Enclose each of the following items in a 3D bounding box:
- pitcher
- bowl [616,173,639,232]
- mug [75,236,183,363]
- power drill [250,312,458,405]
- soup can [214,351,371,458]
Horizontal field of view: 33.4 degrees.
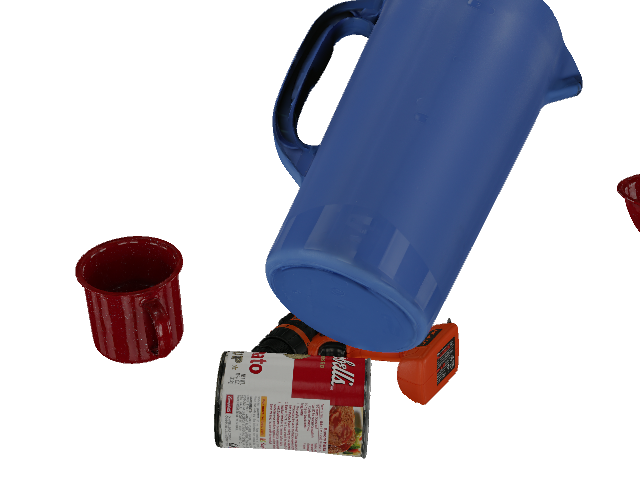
[{"bbox_3d":[0.050,-0.057,0.696,0.145,0.242,0.149,42,-30,-27],"label":"pitcher"},{"bbox_3d":[0.366,-0.021,1.025,0.162,0.055,0.162,0,19,0],"label":"bowl"},{"bbox_3d":[-0.158,0.060,0.936,0.093,0.081,0.117,-21,37,-27],"label":"mug"},{"bbox_3d":[0.033,0.115,1.081,0.188,0.057,0.184,9,23,28],"label":"power drill"},{"bbox_3d":[-0.018,0.112,0.730,0.102,0.068,0.068,3,0,2],"label":"soup can"}]
